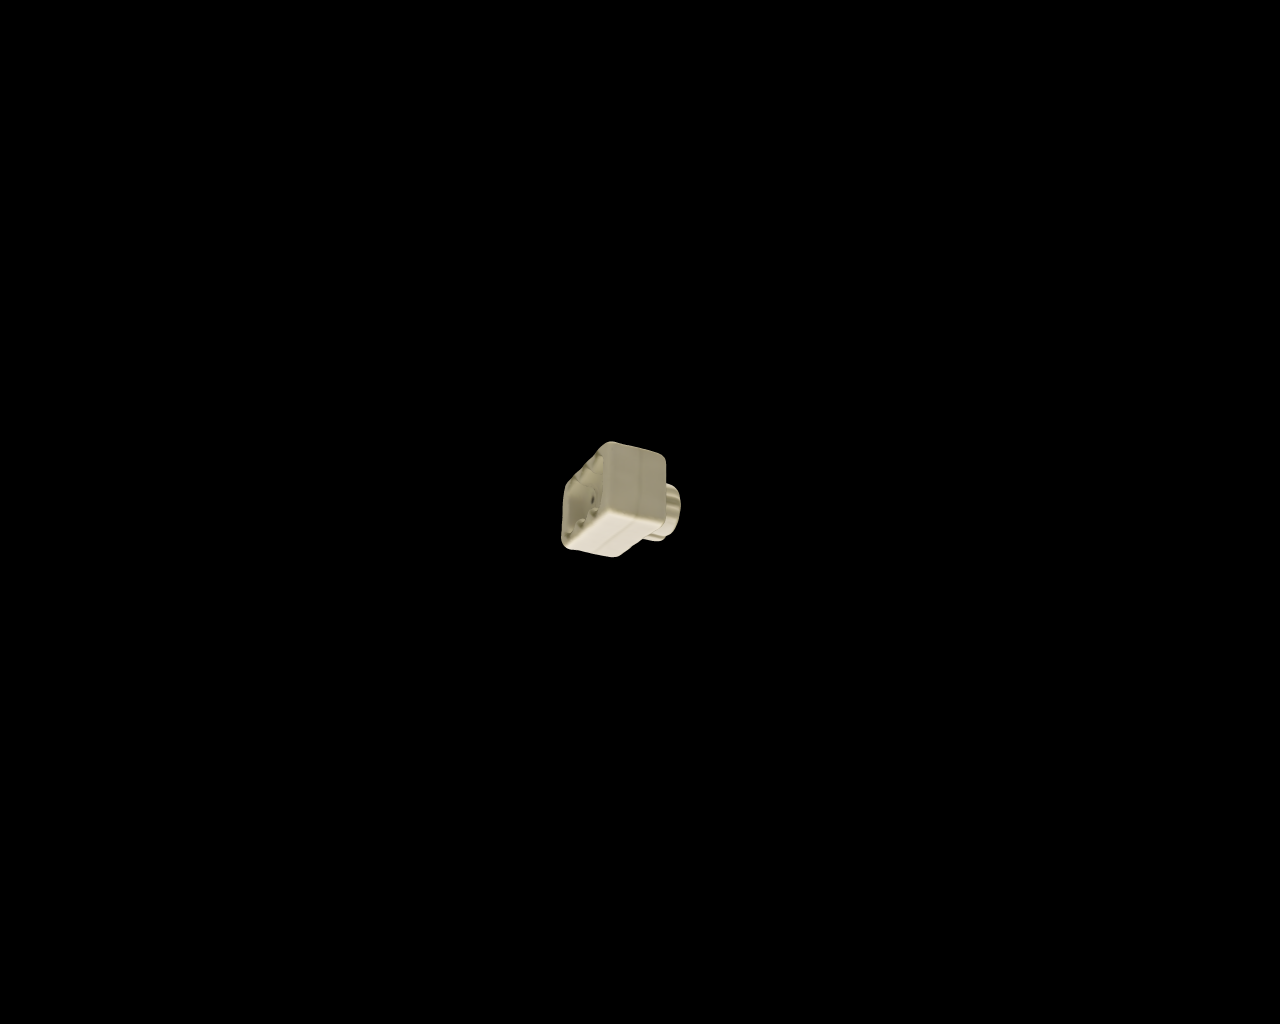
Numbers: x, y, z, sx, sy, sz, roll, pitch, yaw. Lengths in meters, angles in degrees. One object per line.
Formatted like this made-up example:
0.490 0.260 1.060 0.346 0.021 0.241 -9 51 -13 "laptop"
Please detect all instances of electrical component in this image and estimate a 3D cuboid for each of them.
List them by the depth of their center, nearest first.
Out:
0.001 -0.003 0.650 0.077 0.047 0.065 12 -27 -25 "electrical component"
